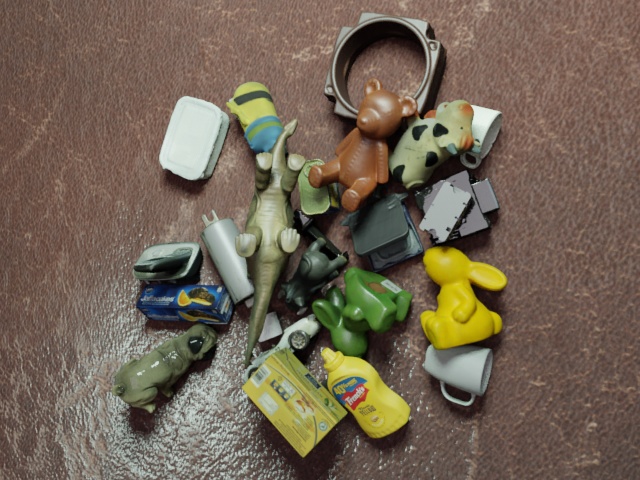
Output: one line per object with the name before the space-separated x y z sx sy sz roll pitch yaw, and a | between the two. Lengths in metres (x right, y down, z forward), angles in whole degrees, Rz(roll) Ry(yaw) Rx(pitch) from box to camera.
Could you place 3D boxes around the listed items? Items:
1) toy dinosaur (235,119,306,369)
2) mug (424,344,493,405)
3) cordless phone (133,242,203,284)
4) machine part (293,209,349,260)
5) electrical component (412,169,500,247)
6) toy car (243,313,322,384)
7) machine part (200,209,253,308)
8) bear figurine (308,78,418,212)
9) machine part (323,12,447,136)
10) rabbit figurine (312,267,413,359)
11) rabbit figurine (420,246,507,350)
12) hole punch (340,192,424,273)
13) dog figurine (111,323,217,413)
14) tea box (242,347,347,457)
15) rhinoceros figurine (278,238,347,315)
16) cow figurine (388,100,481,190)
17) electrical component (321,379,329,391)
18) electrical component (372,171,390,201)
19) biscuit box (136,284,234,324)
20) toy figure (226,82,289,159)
toy dinosaur | -0.094 0.003 0.983 0.105 0.198 0.471 12 80 -4
mug | 0.242 0.231 0.952 0.107 0.081 0.109 13 104 30
cordless phone | -0.342 0.054 1.109 0.147 0.184 0.088 -3 93 20
machine part | -0.002 -0.003 1.049 0.139 0.084 0.039 45 75 3
electrical component | 0.248 -0.059 0.962 0.134 0.058 0.115 -23 83 19
toy car | -0.076 0.222 1.065 0.202 0.073 0.056 -43 79 14
machine part | -0.176 0.044 1.104 0.079 0.079 0.243 -34 77 16
bear figurine | 0.077 -0.166 0.923 0.120 0.132 0.195 38 133 20
machine part | 0.119 -0.307 0.999 0.201 0.087 0.201 18 94 20
rabbit figurine | 0.063 0.148 0.997 0.159 0.121 0.170 31 114 16
rabbit figurine | 0.240 0.089 0.928 0.162 0.122 0.173 -18 82 14
hole punch | 0.122 -0.012 1.001 0.142 0.092 0.116 -27 48 20
dog figurine | -0.318 0.249 1.107 0.190 0.172 0.121 -44 86 21
tea box | -0.047 0.292 0.979 0.170 0.068 0.098 45 104 14
rhinoceros figurine | -0.020 0.077 1.013 0.073 0.190 0.112 39 57 6
cow figurine | 0.191 -0.160 0.915 0.195 0.085 0.127 -53 52 48
electrical component | -0.014 0.334 1.042 0.048 0.075 0.119 39 105 17
electrical component | 0.099 -0.114 1.023 0.063 0.021 0.094 -7 59 35
biscuit box | -0.286 0.134 1.139 0.203 0.059 0.063 -2 50 20
toy figure | -0.117 -0.235 1.088 0.089 0.082 0.180 -29 71 -2
